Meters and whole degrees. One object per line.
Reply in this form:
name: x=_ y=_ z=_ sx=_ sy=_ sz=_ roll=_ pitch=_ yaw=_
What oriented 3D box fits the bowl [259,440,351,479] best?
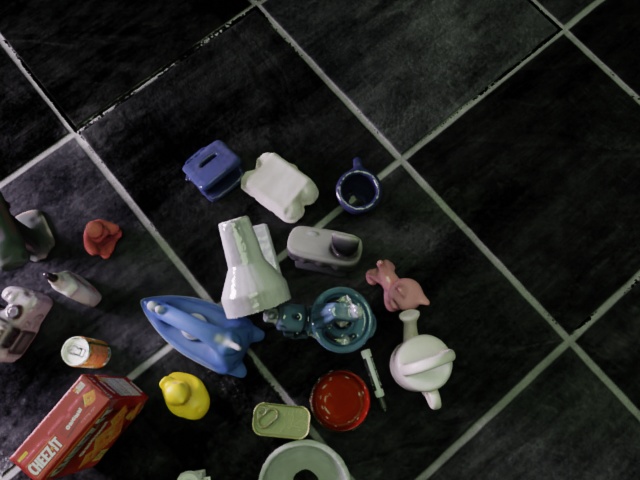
bowl: x=-0.026 y=0.444 z=1.030 sx=0.167 sy=0.075 sz=0.167 roll=0 pitch=76 yaw=0

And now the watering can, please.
watering can: x=0.181 y=0.215 z=1.029 sx=0.101 sy=0.194 sz=0.172 roll=-37 pitch=79 yaw=-9

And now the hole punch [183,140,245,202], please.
hole punch: x=-0.221 y=-0.147 z=1.171 sx=0.109 sy=0.091 sz=0.101 roll=-41 pitch=79 yaw=-10

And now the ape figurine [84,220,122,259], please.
ape figurine: x=-0.437 y=-0.011 z=1.134 sx=0.078 sy=0.092 sz=0.076 roll=-25 pitch=77 yaw=-6

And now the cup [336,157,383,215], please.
cup: x=0.076 y=-0.100 z=1.160 sx=0.091 sy=0.095 sz=0.118 roll=-3 pitch=76 yaw=-1

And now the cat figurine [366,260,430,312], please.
cat figurine: x=0.149 y=0.089 z=1.100 sx=0.067 sy=0.118 sz=0.127 roll=-36 pitch=78 yaw=-9

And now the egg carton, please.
egg carton: x=-0.081 y=-0.108 z=1.174 sx=0.150 sy=0.069 sz=0.107 roll=36 pitch=78 yaw=8

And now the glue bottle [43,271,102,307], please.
glue bottle: x=-0.470 y=0.083 z=1.068 sx=0.078 sy=0.173 sz=0.037 roll=35 pitch=78 yaw=8

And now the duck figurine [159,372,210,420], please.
duck figurine: x=-0.255 y=0.289 z=1.062 sx=0.104 sy=0.086 sz=0.077 roll=39 pitch=79 yaw=9

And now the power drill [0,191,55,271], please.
power drill: x=-0.594 y=-0.039 z=1.080 sx=0.075 sy=0.208 sz=0.229 roll=-29 pitch=77 yaw=-7

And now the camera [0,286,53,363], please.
camera: x=-0.614 y=0.143 z=1.089 sx=0.136 sy=0.101 sz=0.143 roll=27 pitch=77 yaw=6

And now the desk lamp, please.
desk lamp: x=-0.131 y=0.050 z=1.058 sx=0.118 sy=0.213 sz=0.203 roll=-17 pitch=76 yaw=-4

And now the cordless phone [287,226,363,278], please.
cordless phone: x=0.010 y=0.004 z=1.086 sx=0.147 sy=0.185 sz=0.094 roll=8 pitch=76 yaw=2

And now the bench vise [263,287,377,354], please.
bench vise: x=0.005 y=0.151 z=1.030 sx=0.207 sy=0.220 sz=0.121 roll=-14 pitch=76 yaw=-4

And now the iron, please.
iron: x=-0.240 y=0.159 z=1.067 sx=0.258 sy=0.141 sz=0.119 roll=23 pitch=77 yaw=6
